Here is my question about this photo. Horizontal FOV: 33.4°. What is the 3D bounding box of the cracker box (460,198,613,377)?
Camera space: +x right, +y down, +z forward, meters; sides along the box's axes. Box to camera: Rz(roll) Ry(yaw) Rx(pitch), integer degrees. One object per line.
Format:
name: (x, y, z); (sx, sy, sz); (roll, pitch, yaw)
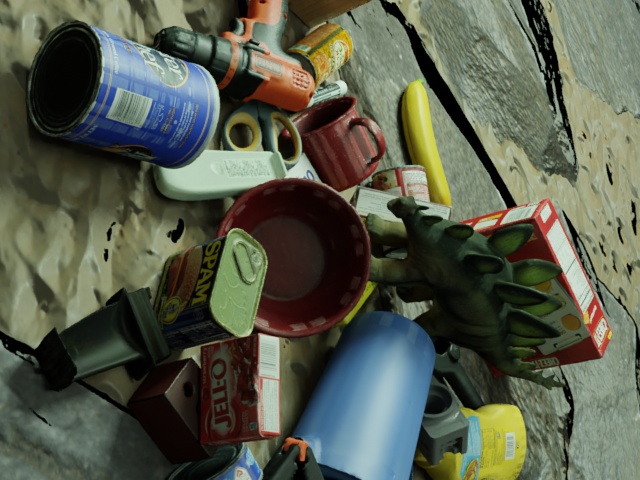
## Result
cracker box: (0.266, 0.065, 1.408); (0.072, 0.164, 0.213); (-45, 112, -48)

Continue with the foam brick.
foam brick: (-0.123, 0.154, 0.954); (0.078, 0.051, 0.053); (57, 39, -20)

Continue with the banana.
banana: (0.142, -0.134, 1.435); (0.069, 0.037, 0.198); (7, 71, -50)

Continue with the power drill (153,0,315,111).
power drill: (-0.090, -0.239, 1.143); (0.184, 0.057, 0.187); (17, 60, -32)

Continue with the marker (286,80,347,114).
marker: (-0.005, -0.170, 1.271); (0.120, 0.020, 0.020); (-30, 100, -53)

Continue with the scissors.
scissors: (-0.080, -0.160, 1.164); (0.096, 0.016, 0.202); (-10, 64, -28)

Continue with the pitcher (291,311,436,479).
pitcher: (0.048, 0.197, 1.104); (0.145, 0.149, 0.242); (21, 43, 4)

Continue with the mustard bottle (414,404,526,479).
mustard bottle: (0.173, 0.250, 1.289); (0.191, 0.058, 0.096); (6, 87, -45)

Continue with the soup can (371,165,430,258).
soup can: (0.104, -0.034, 1.317); (0.068, 0.069, 0.102); (7, 71, -51)

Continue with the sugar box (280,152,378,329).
sugar box: (-0.008, 0.001, 1.174); (0.176, 0.048, 0.093); (61, 38, -17)

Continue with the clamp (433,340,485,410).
clamp: (0.160, 0.151, 1.340); (0.171, 0.039, 0.120); (20, 57, -40)

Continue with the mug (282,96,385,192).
mug: (0.025, -0.107, 1.206); (0.093, 0.117, 0.081); (-49, 120, -43)

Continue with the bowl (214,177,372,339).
bowl: (-0.032, 0.018, 1.087); (0.162, 0.055, 0.162); (0, 89, -10)

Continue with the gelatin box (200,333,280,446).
gelatin box: (-0.070, 0.131, 0.924); (0.030, 0.073, 0.089); (19, 63, -46)

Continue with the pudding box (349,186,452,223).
pudding box: (0.088, -0.025, 1.232); (0.113, 0.090, 0.039); (10, 77, -4)

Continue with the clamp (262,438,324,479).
clamp: (-0.041, 0.284, 0.947); (0.164, 0.036, 0.210); (3, 87, -33)

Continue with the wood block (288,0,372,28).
wood block: (0.048, -0.341, 1.252); (0.090, 0.207, 0.090); (39, 48, -37)

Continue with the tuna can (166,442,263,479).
tuna can: (-0.095, 0.212, 0.937); (0.086, 0.086, 0.034); (-41, 106, -52)

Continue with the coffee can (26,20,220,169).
coffee can: (-0.175, -0.127, 0.958); (0.140, 0.103, 0.103); (13, 66, -50)

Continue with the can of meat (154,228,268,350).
can of meat: (-0.104, 0.048, 0.995); (0.057, 0.084, 0.102); (40, 47, -36)
